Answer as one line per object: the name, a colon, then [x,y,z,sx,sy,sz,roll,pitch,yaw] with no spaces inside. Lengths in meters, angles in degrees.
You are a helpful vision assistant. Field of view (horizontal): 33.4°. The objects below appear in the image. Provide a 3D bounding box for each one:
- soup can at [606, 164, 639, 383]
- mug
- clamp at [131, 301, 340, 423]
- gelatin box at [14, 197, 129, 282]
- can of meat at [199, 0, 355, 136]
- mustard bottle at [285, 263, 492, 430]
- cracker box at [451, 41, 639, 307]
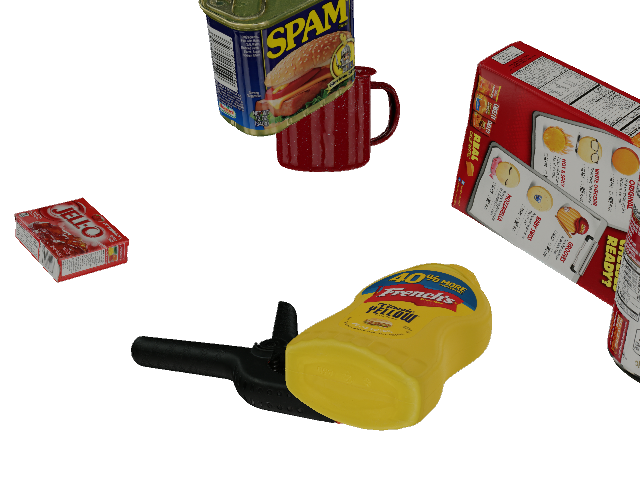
soup can: [0.178,0.015,0.510,0.068,0.102,0.068,2,28,-1]
mug: [0.013,-0.107,0.922,0.117,0.081,0.093,-7,16,-19]
clamp: [-0.036,0.099,0.893,0.164,0.036,0.210,-17,23,-40]
gelatin box: [-0.233,-0.003,0.995,0.073,0.030,0.089,-17,40,-36]
can of meat: [-0.023,-0.126,0.682,0.102,0.084,0.058,-33,49,-30]
mustard bottle: [0.063,0.059,0.722,0.096,0.058,0.191,10,23,28]
cracker box: [0.225,-0.053,0.921,0.214,0.164,0.072,34,50,29]
